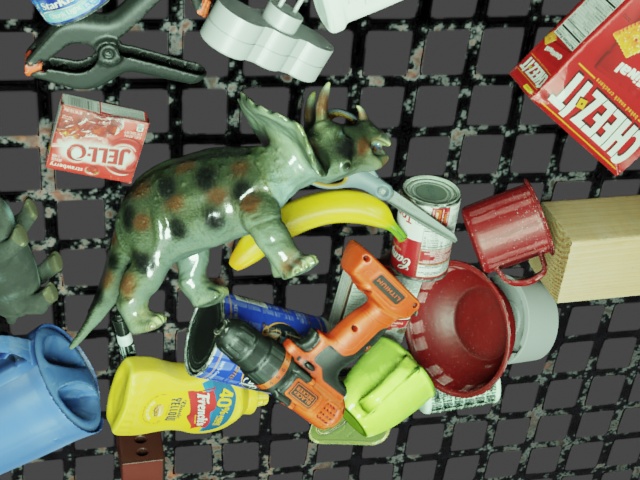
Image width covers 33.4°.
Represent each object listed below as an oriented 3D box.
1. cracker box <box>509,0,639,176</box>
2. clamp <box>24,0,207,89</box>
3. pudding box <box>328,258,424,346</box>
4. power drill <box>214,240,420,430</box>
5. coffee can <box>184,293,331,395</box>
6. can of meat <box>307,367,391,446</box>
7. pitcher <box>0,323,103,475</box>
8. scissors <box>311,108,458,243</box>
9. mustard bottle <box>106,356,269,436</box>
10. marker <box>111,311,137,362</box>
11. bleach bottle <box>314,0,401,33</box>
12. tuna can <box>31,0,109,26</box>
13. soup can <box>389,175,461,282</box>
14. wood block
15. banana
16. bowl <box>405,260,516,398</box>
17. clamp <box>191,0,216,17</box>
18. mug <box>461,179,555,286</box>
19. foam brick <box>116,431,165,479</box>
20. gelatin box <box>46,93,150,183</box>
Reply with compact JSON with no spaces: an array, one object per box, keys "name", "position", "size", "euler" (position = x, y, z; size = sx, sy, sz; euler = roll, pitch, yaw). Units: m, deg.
[{"name":"cracker box","position":[0.336,-0.194,1.126],"size":[0.164,0.072,0.214],"euler":[34,111,-31]},{"name":"clamp","position":[-0.196,-0.194,1.006],"size":[0.171,0.039,0.120],"euler":[-8,125,-9]},{"name":"pudding box","position":[0.064,0.075,1.260],"size":[0.090,0.039,0.114],"euler":[5,121,-18]},{"name":"power drill","position":[0.001,0.093,1.145],"size":[0.187,0.057,0.184],"euler":[-47,120,1]},{"name":"coffee can","position":[-0.070,0.121,1.216],"size":[0.140,0.103,0.103],"euler":[17,118,-24]},{"name":"can of meat","position":[0.029,0.201,1.308],"size":[0.102,0.084,0.057],"euler":[5,122,-18]},{"name":"pitcher","position":[-0.375,0.196,1.174],"size":[0.243,0.145,0.149],"euler":[-28,94,8]},{"name":"scissors","position":[0.067,-0.073,1.131],"size":[0.201,0.016,0.096],"euler":[19,107,-1]},{"name":"mustard bottle","position":[-0.148,0.185,1.256],"size":[0.191,0.058,0.096],"euler":[5,118,-31]},{"name":"marker","position":[-0.222,0.132,1.235],"size":[0.020,0.020,0.121],"euler":[-11,126,-7]},{"name":"bleach bottle","position":[0.110,-0.286,1.011],"size":[0.250,0.068,0.102],"euler":[-20,127,-4]},{"name":"tuna can","position":[-0.217,-0.229,0.948],"size":[0.086,0.086,0.033],"euler":[-28,128,5]},{"name":"soup can","position":[0.118,-0.013,1.195],"size":[0.068,0.068,0.102],"euler":[-2,124,-13]},{"name":"wood block","position":[0.365,0.006,1.259],"size":[0.206,0.090,0.091],"euler":[-5,125,-12]},{"name":"banana","position":[-0.007,-0.017,1.165],"size":[0.198,0.069,0.037],"euler":[-10,168,3]},{"name":"bowl","position":[0.174,0.101,1.252],"size":[0.055,0.162,0.162],"euler":[-6,129,-43]},{"name":"clamp","position":[-0.066,-0.300,0.969],"size":[0.164,0.036,0.210],"euler":[3,127,-24]},{"name":"mug","position":[0.214,-0.002,1.204],"size":[0.081,0.117,0.093],"euler":[-20,161,5]},{"name":"foam brick","position":[-0.216,0.259,1.288],"size":[0.053,0.078,0.051],"euler":[-4,124,-14]},{"name":"gelatin box","position":[-0.223,-0.100,1.069],"size":[0.089,0.030,0.073],"euler":[11,121,-21]}]
